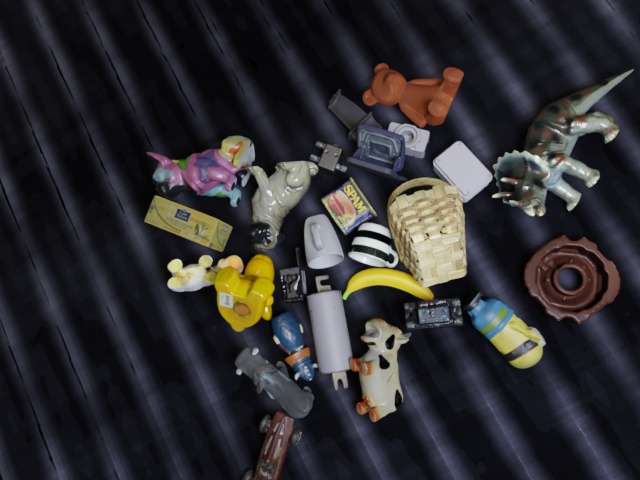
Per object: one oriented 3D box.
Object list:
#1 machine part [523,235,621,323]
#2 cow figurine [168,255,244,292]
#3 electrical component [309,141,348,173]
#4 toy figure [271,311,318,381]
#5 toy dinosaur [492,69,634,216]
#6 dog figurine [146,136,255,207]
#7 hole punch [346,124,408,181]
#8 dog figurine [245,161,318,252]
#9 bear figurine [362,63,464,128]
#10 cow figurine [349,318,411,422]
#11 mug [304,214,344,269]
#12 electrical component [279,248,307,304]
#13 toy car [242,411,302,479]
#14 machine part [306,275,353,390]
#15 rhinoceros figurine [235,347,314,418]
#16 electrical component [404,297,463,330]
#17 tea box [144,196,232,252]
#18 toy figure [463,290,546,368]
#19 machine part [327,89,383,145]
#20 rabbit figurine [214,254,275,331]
[{"bbox_3d":[0.505,0.080,1.093,0.179,0.056,0.179,-2,80,11],"label":"machine part"},{"bbox_3d":[-0.257,0.079,1.215,0.167,0.098,0.068,-8,73,-11],"label":"cow figurine"},{"bbox_3d":[0.025,-0.190,1.238,0.094,0.021,0.063,23,85,13],"label":"electrical component"},{"bbox_3d":[-0.054,0.231,1.165,0.064,0.058,0.154,-27,82,11],"label":"toy figure"},{"bbox_3d":[0.490,-0.206,1.112,0.192,0.131,0.404,24,77,7],"label":"toy dinosaur"},{"bbox_3d":[-0.277,-0.170,1.224,0.219,0.108,0.191,16,71,5],"label":"dog figurine"},{"bbox_3d":[0.127,-0.187,1.170,0.142,0.115,0.092,16,90,16],"label":"hole punch"},{"bbox_3d":[-0.081,-0.076,1.210,0.172,0.121,0.190,-8,94,12],"label":"dog figurine"},{"bbox_3d":[0.197,-0.331,1.180,0.196,0.132,0.120,27,82,7],"label":"bear figurine"},{"bbox_3d":[0.129,0.257,1.106,0.127,0.085,0.194,-9,92,-32],"label":"cow figurine"},{"bbox_3d":[-0.002,-0.004,1.173,0.081,0.109,0.107,-19,65,11],"label":"mug"},{"bbox_3d":[-0.058,0.079,1.181,0.048,0.075,0.119,-10,84,8],"label":"electrical component"},{"bbox_3d":[-0.101,0.453,1.116,0.089,0.053,0.202,21,104,17],"label":"toy car"},{"bbox_3d":[0.021,0.195,1.146,0.079,0.079,0.243,-12,80,8],"label":"machine part"},{"bbox_3d":[-0.099,0.302,1.133,0.190,0.112,0.073,41,92,5],"label":"rhinoceros figurine"},{"bbox_3d":[0.228,0.151,1.089,0.115,0.134,0.058,-9,79,10],"label":"electrical component"},{"bbox_3d":[-0.299,-0.036,1.230,0.170,0.098,0.068,20,86,11],"label":"tea box"},{"bbox_3d":[0.369,0.180,1.088,0.180,0.082,0.089,38,108,6],"label":"toy figure"},{"bbox_3d":[0.072,-0.281,1.237,0.084,0.039,0.139,-43,78,6],"label":"machine part"},{"bbox_3d":[-0.140,0.107,1.162,0.122,0.173,0.162,4,126,11],"label":"rabbit figurine"}]
